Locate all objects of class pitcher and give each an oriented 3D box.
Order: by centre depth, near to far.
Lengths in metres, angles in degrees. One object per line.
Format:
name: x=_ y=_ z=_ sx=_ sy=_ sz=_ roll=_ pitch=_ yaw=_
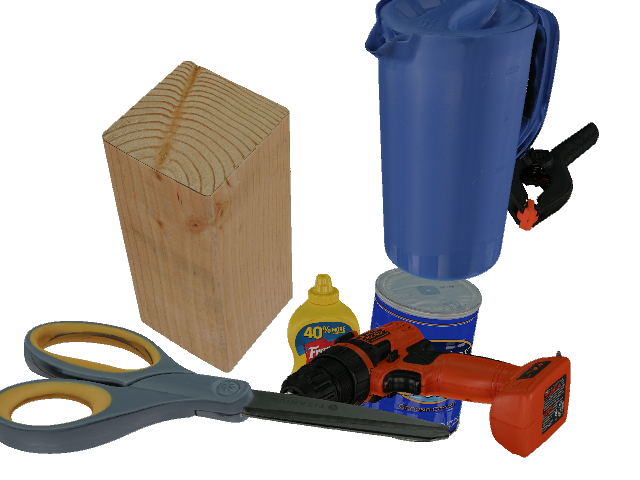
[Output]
pitcher: x=0.122 y=-0.093 z=0.935 sx=0.149 sy=0.243 sz=0.144 roll=7 pitch=32 yaw=13

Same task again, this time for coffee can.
coffee can: x=0.096 y=0.110 z=1.045 sx=0.103 sy=0.140 sz=0.103 roll=5 pitch=22 yaw=-2

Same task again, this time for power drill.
power drill: x=0.084 y=0.112 z=0.822 sx=0.188 sy=0.057 sz=0.184 roll=10 pitch=17 yaw=31

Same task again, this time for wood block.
wood block: x=-0.080 y=-0.010 z=0.759 sx=0.090 sy=0.090 sz=0.206 roll=28 pitch=-33 yaw=20

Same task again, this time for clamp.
clamp: x=0.214 y=-0.082 z=1.106 sx=0.120 sy=0.039 sz=0.171 roll=15 pitch=45 yaw=16

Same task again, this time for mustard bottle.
mustard bottle: x=0.004 y=0.137 z=1.423 sx=0.096 sy=0.192 sz=0.058 roll=-2 pitch=18 yaw=-6

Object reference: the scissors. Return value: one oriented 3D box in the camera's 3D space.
scissors: x=-0.056 y=0.076 z=0.456 sx=0.202 sy=0.016 sz=0.096 roll=15 pitch=31 yaw=25
